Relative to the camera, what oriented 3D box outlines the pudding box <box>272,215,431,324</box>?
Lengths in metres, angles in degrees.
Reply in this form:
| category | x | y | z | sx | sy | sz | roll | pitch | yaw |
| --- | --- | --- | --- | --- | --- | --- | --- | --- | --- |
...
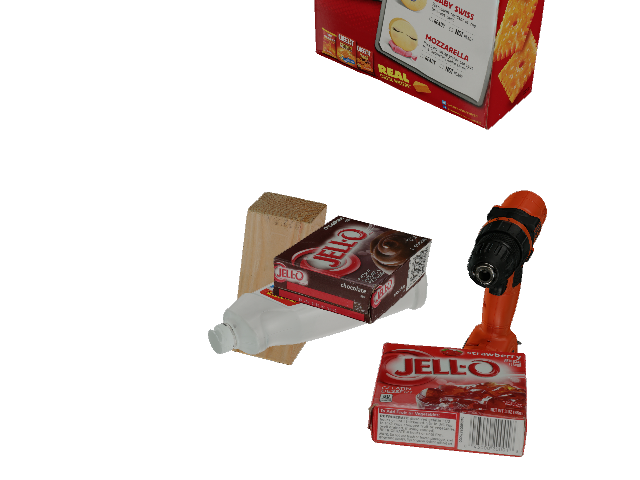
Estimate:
| category | x | y | z | sx | sy | sz | roll | pitch | yaw |
| --- | --- | --- | --- | --- | --- | --- | --- | --- | --- |
| pudding box | 0.027 | 0.021 | 0.864 | 0.090 | 0.039 | 0.113 | 16 | 24 | 25 |

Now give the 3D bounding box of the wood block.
| category | x | y | z | sx | sy | sz | roll | pitch | yaw |
| --- | --- | --- | --- | --- | --- | --- | --- | --- | --- |
| wood block | -0.057 | 0.050 | 1.450 | 0.090 | 0.206 | 0.090 | 12 | 22 | 10 |

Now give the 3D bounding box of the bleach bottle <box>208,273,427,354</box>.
| category | x | y | z | sx | sy | sz | roll | pitch | yaw |
| --- | --- | --- | --- | --- | --- | --- | --- | --- | --- |
| bleach bottle | -0.007 | 0.074 | 1.207 | 0.250 | 0.068 | 0.103 | -21 | 37 | -28 |

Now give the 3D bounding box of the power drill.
| category | x | y | z | sx | sy | sz | roll | pitch | yaw |
| --- | --- | --- | --- | --- | --- | --- | --- | --- | --- |
| power drill | 0.176 | 0.058 | 1.067 | 0.057 | 0.188 | 0.184 | 18 | 28 | 18 |

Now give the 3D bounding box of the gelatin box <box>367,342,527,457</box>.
| category | x | y | z | sx | sy | sz | roll | pitch | yaw |
| --- | --- | --- | --- | --- | --- | --- | --- | --- | --- |
| gelatin box | 0.076 | 0.092 | 0.631 | 0.089 | 0.030 | 0.073 | 4 | 24 | 9 |

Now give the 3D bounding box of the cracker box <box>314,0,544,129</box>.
| category | x | y | z | sx | sy | sz | roll | pitch | yaw |
| --- | --- | --- | --- | --- | --- | --- | --- | --- | --- |
| cracker box | 0.076 | -0.206 | 0.748 | 0.164 | 0.214 | 0.072 | 29 | 51 | 28 |
